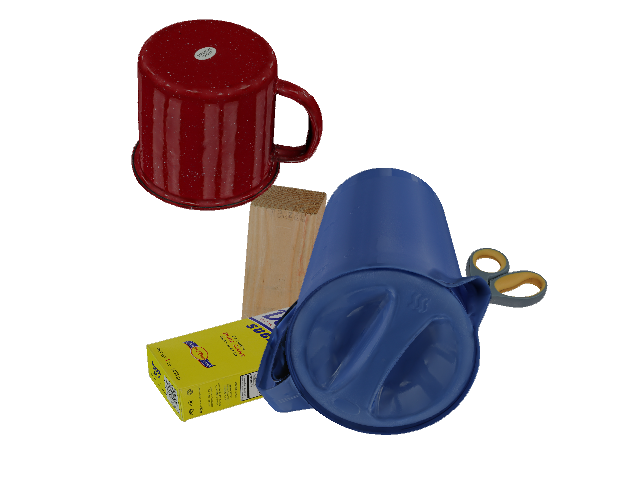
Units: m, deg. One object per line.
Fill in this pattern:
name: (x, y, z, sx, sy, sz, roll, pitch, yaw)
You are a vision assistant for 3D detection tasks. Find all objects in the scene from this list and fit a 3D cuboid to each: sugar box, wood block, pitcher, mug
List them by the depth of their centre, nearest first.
mug: (-0.056, -0.076, 0.641, 0.117, 0.081, 0.093, 11, 44, 4)
pitcher: (0.040, 0.037, 0.834, 0.149, 0.145, 0.242, 11, 24, -1)
sugar box: (-0.076, 0.119, 1.075, 0.176, 0.048, 0.093, -16, 32, -24)
wood block: (-0.051, 0.039, 1.430, 0.090, 0.206, 0.090, 8, 23, 6)

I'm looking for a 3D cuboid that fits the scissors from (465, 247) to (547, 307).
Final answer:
scissors: (0.145, 0.047, 1.101, 0.201, 0.016, 0.096, -7, 40, -29)
